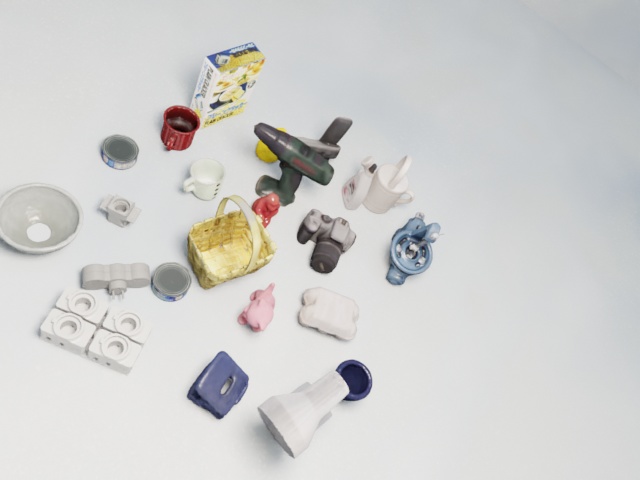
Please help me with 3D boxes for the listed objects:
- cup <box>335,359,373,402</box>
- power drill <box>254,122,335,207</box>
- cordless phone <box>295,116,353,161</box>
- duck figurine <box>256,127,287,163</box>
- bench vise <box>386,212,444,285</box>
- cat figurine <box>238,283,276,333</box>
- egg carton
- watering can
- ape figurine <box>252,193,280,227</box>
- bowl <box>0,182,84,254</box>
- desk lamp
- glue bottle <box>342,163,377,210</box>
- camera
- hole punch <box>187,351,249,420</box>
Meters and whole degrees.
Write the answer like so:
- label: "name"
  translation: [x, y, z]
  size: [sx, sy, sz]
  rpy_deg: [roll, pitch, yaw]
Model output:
- label: "cup"
  translation: [0.048, 0.327, 1.282]
  size: [0.118, 0.094, 0.091]
  rpy_deg: [-6, 63, -29]
- label: "power drill"
  translation: [-0.089, -0.182, 1.457]
  size: [0.230, 0.208, 0.075]
  rpy_deg: [23, 53, -12]
- label: "cordless phone"
  translation: [0.000, -0.290, 1.582]
  size: [0.148, 0.185, 0.094]
  rpy_deg: [3, 60, -25]
- label: "duck figurine"
  translation: [-0.126, -0.268, 1.569]
  size: [0.077, 0.086, 0.105]
  rpy_deg: [37, 52, -1]
- label: "bench vise"
  translation: [0.248, -0.008, 1.509]
  size: [0.122, 0.219, 0.207]
  rpy_deg: [12, 56, -19]
- label: "cat figurine"
  translation: [-0.131, 0.152, 1.287]
  size: [0.067, 0.117, 0.128]
  rpy_deg: [29, 52, -7]
- label: "egg carton"
  translation: [0.023, 0.178, 1.378]
  size: [0.150, 0.069, 0.107]
  rpy_deg: [22, 54, -13]
- label: "watering can"
  translation: [0.190, -0.166, 1.595]
  size: [0.173, 0.193, 0.101]
  rpy_deg: [15, 55, -18]
- label: "ape figurine"
  translation: [-0.131, -0.085, 1.449]
  size: [0.078, 0.092, 0.076]
  rpy_deg: [-15, 68, -33]
- label: "bowl"
  translation: [-0.587, -0.034, 1.202]
  size: [0.168, 0.074, 0.167]
  rpy_deg: [13, 56, -19]
- label: "desk lamp"
  translation: [-0.039, 0.346, 1.152]
  size: [0.204, 0.213, 0.118]
  rpy_deg: [-30, 77, -36]
- label: "glue bottle"
  translation: [0.113, -0.156, 1.563]
  size: [0.037, 0.173, 0.078]
  rpy_deg: [-1, 61, -26]
- label: "camera"
  translation: [0.013, 0.005, 1.460]
  size: [0.143, 0.100, 0.137]
  rpy_deg: [27, 52, -9]
- label: "hole punch"
  translation: [-0.201, 0.298, 1.179]
  size: [0.101, 0.091, 0.109]
  rpy_deg: [35, 52, -3]
